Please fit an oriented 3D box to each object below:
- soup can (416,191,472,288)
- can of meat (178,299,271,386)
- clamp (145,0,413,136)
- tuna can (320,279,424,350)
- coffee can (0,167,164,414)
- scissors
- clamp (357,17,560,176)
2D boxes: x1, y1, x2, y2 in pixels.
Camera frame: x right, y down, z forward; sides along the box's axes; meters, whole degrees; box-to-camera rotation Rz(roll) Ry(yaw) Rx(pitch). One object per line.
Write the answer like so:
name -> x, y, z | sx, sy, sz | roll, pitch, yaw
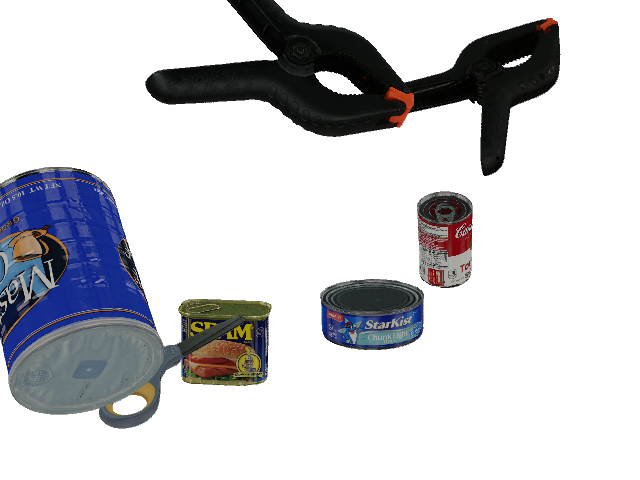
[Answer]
soup can -> 0.154, 0.000, 1.325 | 0.068, 0.102, 0.068 | -3, 35, 2
can of meat -> -0.107, 0.114, 1.195 | 0.102, 0.084, 0.057 | 2, 14, 3
clamp -> -0.020, -0.125, 0.704 | 0.171, 0.120, 0.039 | 14, -19, -11
tuna can -> 0.043, 0.061, 0.883 | 0.086, 0.034, 0.086 | -1, 16, 0
coffee can -> -0.176, 0.034, 0.741 | 0.102, 0.140, 0.103 | -17, -35, -12
scissors -> -0.131, 0.115, 0.941 | 0.201, 0.016, 0.096 | -13, 37, -32
clamp -> 0.149, -0.132, 0.933 | 0.209, 0.036, 0.165 | -33, 44, -23
